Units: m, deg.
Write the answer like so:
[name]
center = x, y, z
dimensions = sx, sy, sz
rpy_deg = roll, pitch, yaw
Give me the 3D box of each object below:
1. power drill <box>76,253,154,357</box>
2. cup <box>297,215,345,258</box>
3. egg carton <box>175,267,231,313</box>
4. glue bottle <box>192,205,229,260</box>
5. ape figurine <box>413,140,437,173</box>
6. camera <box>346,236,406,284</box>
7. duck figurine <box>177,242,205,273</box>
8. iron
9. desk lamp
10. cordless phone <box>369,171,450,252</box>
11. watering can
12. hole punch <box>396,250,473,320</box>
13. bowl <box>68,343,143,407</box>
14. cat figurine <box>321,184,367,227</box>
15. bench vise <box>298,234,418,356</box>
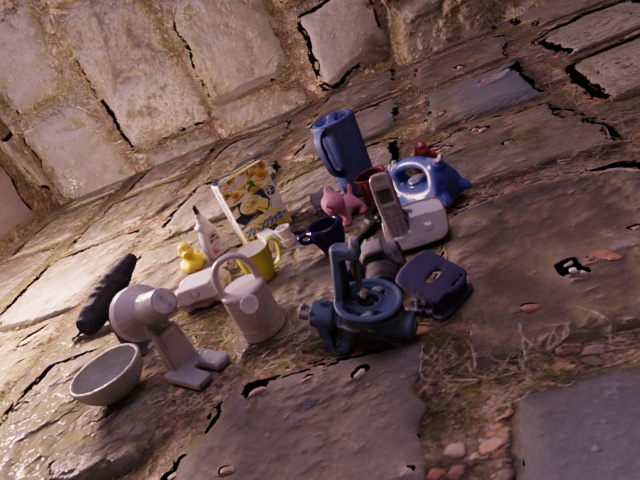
[power drill]
center = -0.471, 0.172, 1.378
dimensions = 0.075, 0.209, 0.230
rpy_deg = -12, 27, 29
[cup]
center = 0.013, 0.005, 1.386
dimensions = 0.117, 0.095, 0.091
rpy_deg = -24, 23, 3
[egg carton]
center = -0.302, 0.128, 1.477
dimensions = 0.150, 0.069, 0.107
rpy_deg = -20, 24, 14
[glue bottle]
center = -0.339, -0.028, 1.710
dimensions = 0.037, 0.173, 0.078
rpy_deg = -3, 32, 42
[ape figurine]
center = 0.291, -0.237, 1.617
dimensions = 0.077, 0.092, 0.076
rpy_deg = -23, 24, 6
[camera]
center = 0.105, 0.065, 1.160
dimensions = 0.143, 0.101, 0.136
rpy_deg = -22, 24, 9
[duck figurine]
center = -0.398, 0.044, 1.728
dimensions = 0.077, 0.086, 0.104
rpy_deg = -30, 24, -9
[iron]
center = 0.238, -0.149, 1.423
dimensions = 0.119, 0.142, 0.257
rpy_deg = -39, 27, -28
[desk lamp]
center = -0.317, 0.187, 1.185
dimensions = 0.202, 0.214, 0.118
rpy_deg = -2, 33, 43
[cordless phone]
center = 0.193, -0.073, 1.254
dimensions = 0.147, 0.185, 0.094
rpy_deg = -18, 24, 16
[watering can]
center = -0.152, 0.114, 1.196
dimensions = 0.101, 0.194, 0.172
rpy_deg = -39, 27, -28
[hole punch]
center = 0.209, 0.077, 1.041
dimensions = 0.109, 0.091, 0.100
rpy_deg = -40, 27, -29
[bowl]
center = -0.451, 0.306, 1.247
dimensions = 0.167, 0.075, 0.167
rpy_deg = -21, 24, 10
[cat figurine]
center = 0.053, -0.100, 1.537
dimensions = 0.067, 0.118, 0.128
rpy_deg = 4, 37, 49
[bench vise]
center = 0.043, 0.102, 0.993
dimensions = 0.207, 0.220, 0.121
rpy_deg = -20, 24, 12
